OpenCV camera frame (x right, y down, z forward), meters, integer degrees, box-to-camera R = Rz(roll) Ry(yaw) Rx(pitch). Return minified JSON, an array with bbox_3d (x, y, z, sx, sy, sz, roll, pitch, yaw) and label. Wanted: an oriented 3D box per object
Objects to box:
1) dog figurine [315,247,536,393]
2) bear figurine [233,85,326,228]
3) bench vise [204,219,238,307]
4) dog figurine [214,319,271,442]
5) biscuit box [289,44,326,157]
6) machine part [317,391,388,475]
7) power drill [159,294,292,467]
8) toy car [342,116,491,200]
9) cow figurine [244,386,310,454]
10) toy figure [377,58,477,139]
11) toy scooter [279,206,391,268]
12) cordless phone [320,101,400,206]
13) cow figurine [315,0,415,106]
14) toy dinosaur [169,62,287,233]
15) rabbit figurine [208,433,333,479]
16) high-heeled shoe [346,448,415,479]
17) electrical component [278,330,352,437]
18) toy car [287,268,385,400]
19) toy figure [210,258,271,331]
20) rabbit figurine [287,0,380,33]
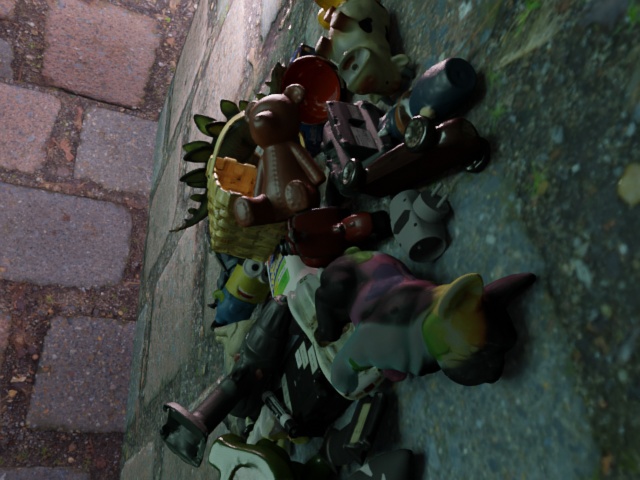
[{"bbox_3d":[0.097,0.062,0.535,0.219,0.108,0.191,-43,51,46],"label":"dog figurine"},{"bbox_3d":[-0.063,-0.124,0.768,0.120,0.132,0.195,-12,90,21],"label":"bear figurine"},{"bbox_3d":[-0.169,0.006,1.113,0.240,0.129,0.224,-64,34,37],"label":"bench vise"},{"bbox_3d":[-0.116,0.243,0.926,0.172,0.121,0.190,111,153,-64],"label":"dog figurine"},{"bbox_3d":[-0.027,-0.250,0.981,0.063,0.059,0.202,-24,59,60],"label":"biscuit box"},{"bbox_3d":[0.040,0.235,0.647,0.138,0.039,0.084,-57,8,46],"label":"machine part"},{"bbox_3d":[-0.127,0.200,0.760,0.207,0.086,0.231,-48,-17,-50],"label":"power drill"},{"bbox_3d":[0.101,-0.089,0.613,0.202,0.089,0.053,159,118,-63],"label":"toy car"},{"bbox_3d":[-0.078,0.294,0.857,0.167,0.068,0.098,-49,33,42],"label":"cow figurine"},{"bbox_3d":[0.120,-0.156,0.634,0.058,0.064,0.154,58,154,0],"label":"toy figure"},{"bbox_3d":[-0.002,-0.002,0.731,0.184,0.135,0.075,-24,75,60],"label":"toy scooter"},{"bbox_3d":[0.040,-0.095,0.779,0.184,0.089,0.147,108,156,-42],"label":"cordless phone"},{"bbox_3d":[0.064,-0.267,0.752,0.085,0.127,0.195,-52,22,43],"label":"cow figurine"},{"bbox_3d":[-0.188,-0.167,1.128,0.471,0.198,0.105,-59,28,34],"label":"toy dinosaur"},{"bbox_3d":[-0.053,0.322,0.722,0.159,0.170,0.121,-12,65,19],"label":"rabbit figurine"},{"bbox_3d":[0.001,0.312,0.592,0.248,0.145,0.086,-69,28,25],"label":"high-heeled shoe"},{"bbox_3d":[-0.004,0.195,0.756,0.134,0.058,0.115,-59,34,37],"label":"electrical component"},{"bbox_3d":[0.017,0.113,0.690,0.073,0.056,0.202,-37,46,4],"label":"toy car"},{"bbox_3d":[-0.148,0.094,1.026,0.089,0.082,0.180,43,106,45],"label":"toy figure"},{"bbox_3d":[0.007,-0.401,0.840,0.162,0.173,0.122,120,153,-44],"label":"rabbit figurine"}]
